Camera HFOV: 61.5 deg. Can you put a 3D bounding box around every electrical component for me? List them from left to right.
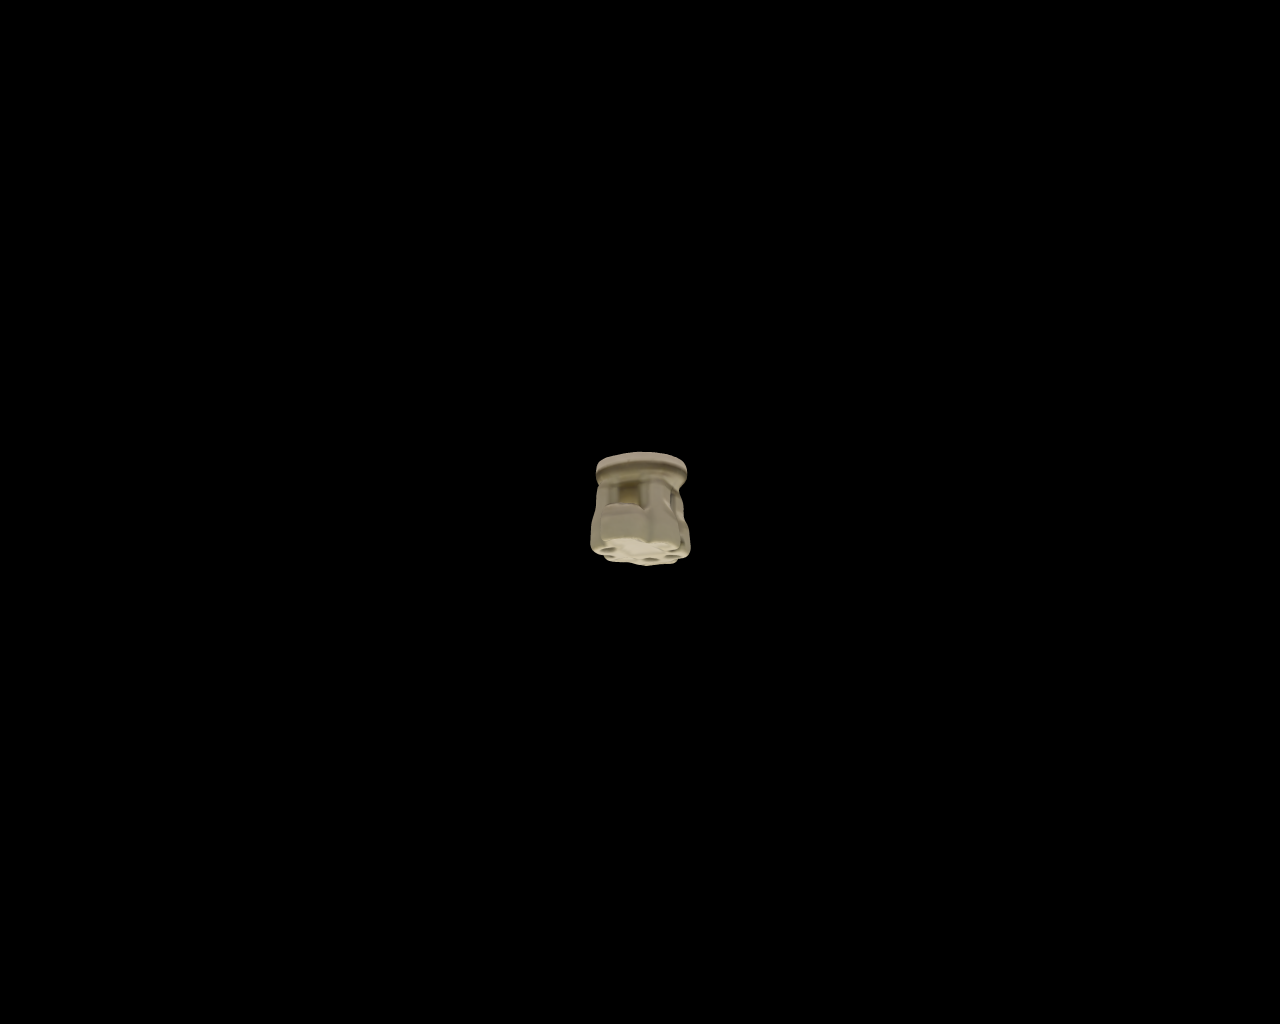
[{"bbox_3d":[0.001,-0.003,0.650,0.058,0.057,0.078,-6,-17,19],"label":"electrical component"}]
